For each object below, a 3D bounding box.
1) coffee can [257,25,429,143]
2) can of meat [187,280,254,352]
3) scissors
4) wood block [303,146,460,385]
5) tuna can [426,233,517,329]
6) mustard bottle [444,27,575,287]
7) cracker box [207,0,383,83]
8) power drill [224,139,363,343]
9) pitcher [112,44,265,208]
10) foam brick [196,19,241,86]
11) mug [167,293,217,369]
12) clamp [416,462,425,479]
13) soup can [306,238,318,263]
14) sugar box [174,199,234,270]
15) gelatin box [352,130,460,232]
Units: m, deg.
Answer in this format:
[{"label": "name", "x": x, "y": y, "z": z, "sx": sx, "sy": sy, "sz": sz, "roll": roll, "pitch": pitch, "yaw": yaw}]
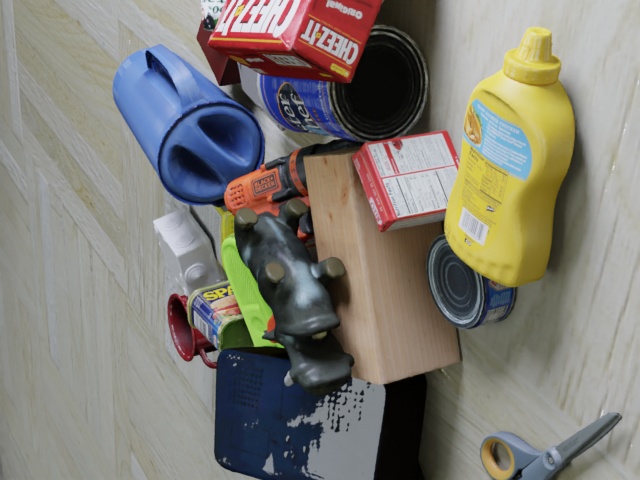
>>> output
[{"label": "coffee can", "x": 0.018, "y": -0.143, "z": 0.970, "sx": 0.140, "sy": 0.102, "sz": 0.103, "roll": 19, "pitch": 118, "yaw": 60}, {"label": "can of meat", "x": -0.098, "y": 0.093, "z": 1.299, "sx": 0.084, "sy": 0.101, "sz": 0.057, "roll": 37, "pitch": 135, "yaw": 50}, {"label": "scissors", "x": 0.180, "y": 0.168, "z": 0.878, "sx": 0.096, "sy": 0.016, "sz": 0.202, "roll": 57, "pitch": 147, "yaw": 36}, {"label": "wood block", "x": 0.056, "y": 0.017, "z": 0.977, "sx": 0.090, "sy": 0.090, "sz": 0.206, "roll": 5, "pitch": 105, "yaw": 63}, {"label": "tuna can", "x": 0.127, "y": 0.032, "z": 0.906, "sx": 0.086, "sy": 0.033, "sz": 0.086, "roll": 35, "pitch": 131, "yaw": 53}, {"label": "mustard bottle", "x": 0.145, "y": -0.067, "z": 0.801, "sx": 0.096, "sy": 0.058, "sz": 0.192, "roll": 47, "pitch": 140, "yaw": 47}, {"label": "cracker box", "x": -0.001, "y": -0.246, "z": 0.897, "sx": 0.164, "sy": 0.072, "sz": 0.214, "roll": 20, "pitch": 87, "yaw": 59}, {"label": "power drill", "x": -0.007, "y": 0.001, "z": 1.067, "sx": 0.185, "sy": 0.057, "sz": 0.187, "roll": -19, "pitch": 77, "yaw": 38}, {"label": "pitcher", "x": -0.176, "y": -0.160, "z": 1.316, "sx": 0.149, "sy": 0.144, "sz": 0.243, "roll": -62, "pitch": 37, "yaw": 16}, {"label": "foam brick", "x": -0.101, "y": -0.225, "z": 1.227, "sx": 0.078, "sy": 0.051, "sz": 0.053, "roll": 64, "pitch": 150, "yaw": 25}, {"label": "mug", "x": -0.145, "y": 0.118, "z": 1.420, "sx": 0.117, "sy": 0.081, "sz": 0.093, "roll": 63, "pitch": 150, "yaw": 28}, {"label": "clamp", "x": 0.109, "y": 0.298, "z": 1.049, "sx": 0.210, "sy": 0.036, "sz": 0.164, "roll": -138, "pitch": 43, "yaw": -55}, {"label": "soup can", "x": -0.027, "y": 0.002, "z": 1.158, "sx": 0.069, "sy": 0.068, "sz": 0.102, "roll": -46, "pitch": 61, "yaw": 59}, {"label": "sugar box", "x": -0.140, "y": -0.045, "z": 1.385, "sx": 0.176, "sy": 0.048, "sz": 0.093, "roll": -128, "pitch": 32, "yaw": -46}, {"label": "gelatin box", "x": 0.079, "y": -0.050, "z": 0.903, "sx": 0.030, "sy": 0.089, "sz": 0.073, "roll": -47, "pitch": 59, "yaw": 57}]
